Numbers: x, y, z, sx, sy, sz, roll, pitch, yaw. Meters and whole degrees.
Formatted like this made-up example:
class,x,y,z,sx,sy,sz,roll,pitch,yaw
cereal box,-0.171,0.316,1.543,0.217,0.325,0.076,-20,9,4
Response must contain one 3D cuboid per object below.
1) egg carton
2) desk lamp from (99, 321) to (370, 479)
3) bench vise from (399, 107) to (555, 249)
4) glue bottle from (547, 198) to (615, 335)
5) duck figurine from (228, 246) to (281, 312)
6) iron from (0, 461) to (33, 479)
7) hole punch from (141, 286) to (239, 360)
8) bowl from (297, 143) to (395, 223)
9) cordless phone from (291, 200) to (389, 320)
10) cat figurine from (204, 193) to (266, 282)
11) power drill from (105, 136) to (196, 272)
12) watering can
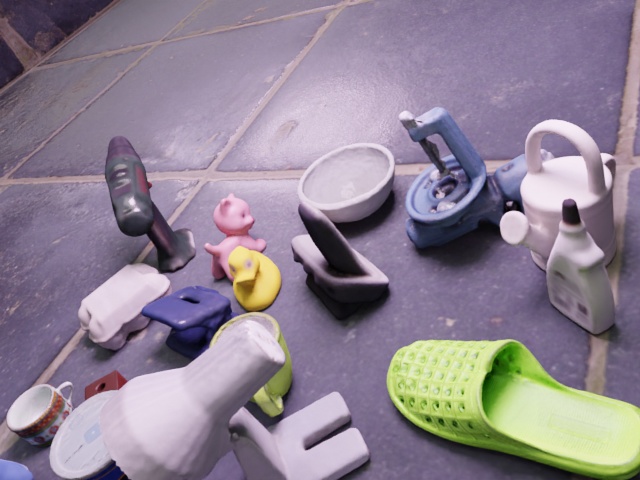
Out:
class,x,y,z,sx,sy,sz,roll,pitch,yaw
egg carton,-0.318,0.105,0.938,0.150,0.070,0.107,-43,41,-21
desk lamp,-0.083,0.187,0.592,0.203,0.214,0.117,-30,38,-4
bench vise,0.195,-0.099,0.760,0.207,0.220,0.121,-26,38,0
glue bottle,0.274,0.023,0.611,0.037,0.173,0.078,-32,38,-8
duck figurine,-0.108,0.046,0.874,0.077,0.086,0.104,-19,38,10
iron,-0.509,0.315,0.745,0.257,0.142,0.119,-3,44,27
hole punch,-0.191,0.107,0.846,0.108,0.091,0.101,11,51,38
bowl,0.051,-0.082,0.941,0.167,0.075,0.167,-16,39,13
cordless phone,0.007,0.003,0.777,0.094,0.185,0.147,-37,39,-13
cat figurine,-0.148,-0.014,0.940,0.067,0.118,0.128,3,46,32
power drill,-0.302,-0.055,1.000,0.075,0.209,0.229,-27,38,-1
watering can,0.286,-0.050,0.672,0.100,0.194,0.173,9,50,37
